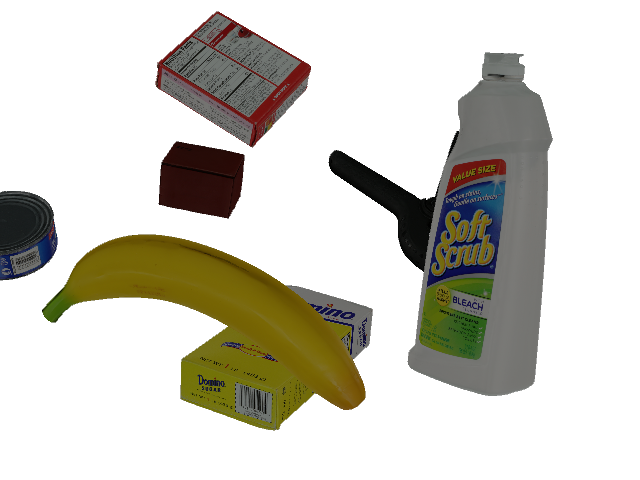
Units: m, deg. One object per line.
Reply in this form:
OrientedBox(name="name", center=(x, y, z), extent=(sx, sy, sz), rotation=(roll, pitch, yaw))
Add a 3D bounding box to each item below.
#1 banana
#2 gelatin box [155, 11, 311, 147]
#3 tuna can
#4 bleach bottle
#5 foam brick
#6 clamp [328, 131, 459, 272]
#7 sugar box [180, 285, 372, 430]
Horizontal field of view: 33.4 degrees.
OrientedBox(name="banana", center=(-0.062, 0.038, 0.618), extent=(0.198, 0.070, 0.037), rotation=(16, 24, 9))
OrientedBox(name="gelatin box", center=(-0.064, -0.119, 0.777), extent=(0.089, 0.073, 0.030), rotation=(32, -34, 11))
OrientedBox(name="tuna can", center=(-0.275, -0.004, 0.935), extent=(0.086, 0.034, 0.086), rotation=(0, 41, 0))
OrientedBox(name="bleach bottle", center=(0.124, -0.016, 0.811), extent=(0.067, 0.251, 0.103), rotation=(-7, 15, -40))
OrientedBox(name="foam brick", center=(-0.122, -0.063, 1.105), extent=(0.078, 0.051, 0.053), rotation=(12, 32, 5))
OrientedBox(name="clamp", center=(0.105, -0.030, 1.121), extent=(0.164, 0.210, 0.036), rotation=(-6, -36, -15))
OrientedBox(name="sugar box", center=(-0.033, 0.095, 0.919), extent=(0.093, 0.048, 0.176), rotation=(15, 28, 23))
